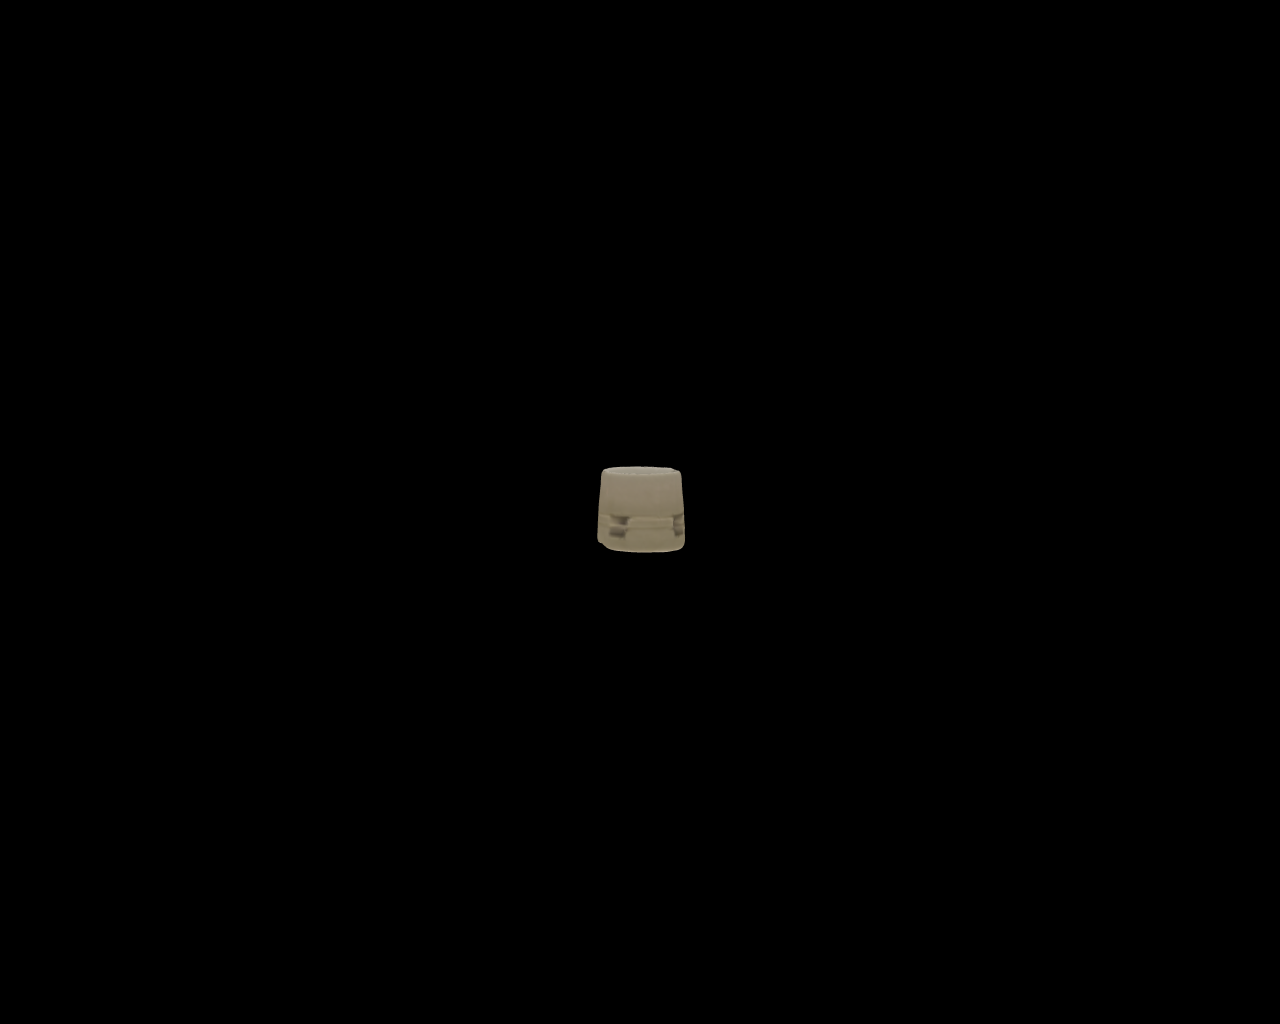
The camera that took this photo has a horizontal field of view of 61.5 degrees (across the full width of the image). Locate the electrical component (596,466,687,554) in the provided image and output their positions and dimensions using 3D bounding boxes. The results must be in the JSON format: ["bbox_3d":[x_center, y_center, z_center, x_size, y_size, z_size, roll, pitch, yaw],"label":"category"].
[{"bbox_3d":[0.001,-0.003,0.650,0.055,0.047,0.055,0,8,0],"label":"electrical component"}]
